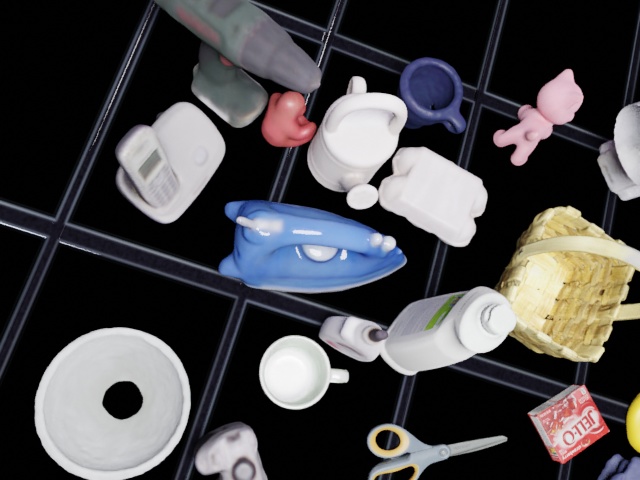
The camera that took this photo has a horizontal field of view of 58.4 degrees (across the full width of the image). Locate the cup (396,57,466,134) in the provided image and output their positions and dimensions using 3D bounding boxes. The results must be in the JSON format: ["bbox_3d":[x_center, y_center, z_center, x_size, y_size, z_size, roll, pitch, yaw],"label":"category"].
[{"bbox_3d":[0.153,-0.188,0.817,0.092,0.095,0.118,-40,88,-16],"label":"cup"}]

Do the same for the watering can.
[{"bbox_3d":[0.051,-0.128,0.732,0.101,0.194,0.173,-20,83,-14],"label":"watering can"}]

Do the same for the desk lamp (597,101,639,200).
[{"bbox_3d":[0.496,-0.137,0.815,0.203,0.213,0.118,-16,82,-14],"label":"desk lamp"}]

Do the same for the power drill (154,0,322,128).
[{"bbox_3d":[-0.104,-0.226,0.713,0.229,0.208,0.076,39,74,-1],"label":"power drill"}]

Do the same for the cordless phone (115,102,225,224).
[{"bbox_3d":[-0.181,-0.109,0.685,0.094,0.185,0.148,32,74,-3],"label":"cordless phone"}]

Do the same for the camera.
[{"bbox_3d":[-0.124,0.300,0.655,0.137,0.100,0.143,-17,82,-14],"label":"camera"}]

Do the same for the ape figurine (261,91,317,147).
[{"bbox_3d":[-0.042,-0.169,0.774,0.076,0.092,0.078,-27,85,-15],"label":"ape figurine"}]

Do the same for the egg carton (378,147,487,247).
[{"bbox_3d":[0.159,-0.062,0.805,0.150,0.069,0.107,28,74,-5],"label":"egg carton"}]

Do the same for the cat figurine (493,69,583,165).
[{"bbox_3d":[0.332,-0.184,0.841,0.067,0.117,0.128,43,74,0],"label":"cat figurine"}]

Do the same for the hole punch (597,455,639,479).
[{"bbox_3d":[0.426,0.356,0.761,0.101,0.091,0.109,41,74,-1],"label":"hole punch"}]

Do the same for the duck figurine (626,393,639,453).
[{"bbox_3d":[0.487,0.254,0.798,0.077,0.086,0.105,32,74,-3],"label":"duck figurine"}]

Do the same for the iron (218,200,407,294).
[{"bbox_3d":[0.007,0.003,0.723,0.258,0.141,0.119,5,77,-10],"label":"iron"}]

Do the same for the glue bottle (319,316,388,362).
[{"bbox_3d":[0.050,0.117,0.691,0.078,0.173,0.037,26,75,-5],"label":"glue bottle"}]

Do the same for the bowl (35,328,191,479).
[{"bbox_3d":[-0.235,0.188,0.669,0.167,0.074,0.167,2,78,-11],"label":"bowl"}]
